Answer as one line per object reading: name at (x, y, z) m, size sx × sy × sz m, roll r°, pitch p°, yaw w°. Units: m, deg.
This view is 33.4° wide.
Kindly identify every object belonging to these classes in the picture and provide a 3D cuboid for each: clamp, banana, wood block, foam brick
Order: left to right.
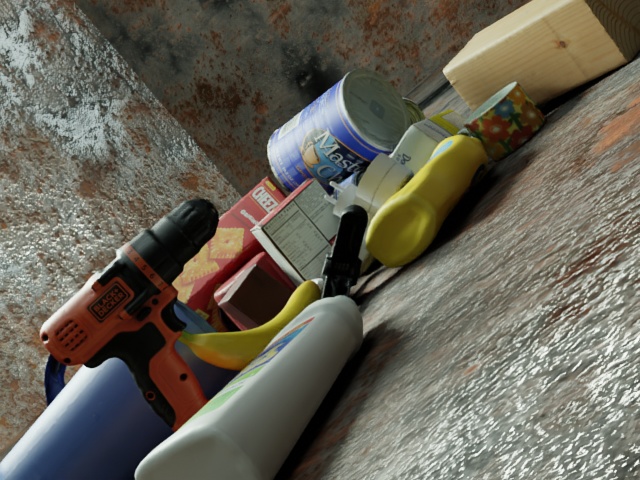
foam brick at (-0.060, 0.071, 1.149) m, size 0.053 × 0.078 × 0.051 m, roll -53°, pitch 7°, yaw -18°
banana at (-0.051, 0.084, 1.007) m, size 0.197 × 0.070 × 0.037 m, roll -14°, pitch -19°, yaw -50°
clamp at (0.023, 0.019, 1.026) m, size 0.171 × 0.039 × 0.120 m, roll -87°, pitch 15°, yaw -81°
wood block at (0.245, -0.208, 1.152) m, size 0.207 × 0.091 × 0.090 m, roll -23°, pitch 20°, yaw 52°

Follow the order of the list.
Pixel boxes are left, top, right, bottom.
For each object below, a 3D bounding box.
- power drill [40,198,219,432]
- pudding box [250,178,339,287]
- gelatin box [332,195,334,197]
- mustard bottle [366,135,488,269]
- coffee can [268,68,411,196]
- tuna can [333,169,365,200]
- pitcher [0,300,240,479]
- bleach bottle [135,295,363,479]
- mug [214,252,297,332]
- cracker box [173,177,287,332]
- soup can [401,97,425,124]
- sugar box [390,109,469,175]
power drill at (-0.113, 0.082, 0.909) m, size 0.184 × 0.187 × 0.057 m, roll -42°, pitch 5°, yaw -4°
pudding box at (-0.008, 0.001, 1.188) m, size 0.090 × 0.113 × 0.039 m, roll -43°, pitch 10°, yaw -19°
gelatin box at (0.054, -0.037, 1.281) m, size 0.089 × 0.073 × 0.030 m, roll -41°, pitch 6°, yaw -1°
mustard bottle at (0.118, -0.053, 1.054) m, size 0.191 × 0.058 × 0.096 m, roll -47°, pitch -6°, yaw -46°
coffee can at (0.021, -0.118, 1.230) m, size 0.141 × 0.103 × 0.102 m, roll -33°, pitch 9°, yaw 42°
tuna can at (0.056, -0.036, 1.192) m, size 0.034 × 0.086 × 0.086 m, roll -36°, pitch 7°, yaw 31°
pitcher at (-0.200, 0.163, 1.041) m, size 0.243 × 0.145 × 0.149 m, roll -47°, pitch 26°, yaw -6°
bleach bottle at (-0.033, 0.112, 0.799) m, size 0.103 × 0.068 × 0.250 m, roll -37°, pitch 4°, yaw 32°
mug at (-0.074, 0.074, 1.231) m, size 0.117 × 0.081 × 0.093 m, roll -36°, pitch 8°, yaw 40°
cracker box at (-0.101, 0.046, 1.331) m, size 0.213 × 0.072 × 0.164 m, roll -41°, pitch -29°, yaw -4°
soup can at (0.092, -0.143, 1.313) m, size 0.068 × 0.068 × 0.102 m, roll -40°, pitch 8°, yaw 5°
sugar box at (0.118, -0.093, 1.202) m, size 0.093 × 0.048 × 0.176 m, roll -58°, pitch -13°, yaw 20°
